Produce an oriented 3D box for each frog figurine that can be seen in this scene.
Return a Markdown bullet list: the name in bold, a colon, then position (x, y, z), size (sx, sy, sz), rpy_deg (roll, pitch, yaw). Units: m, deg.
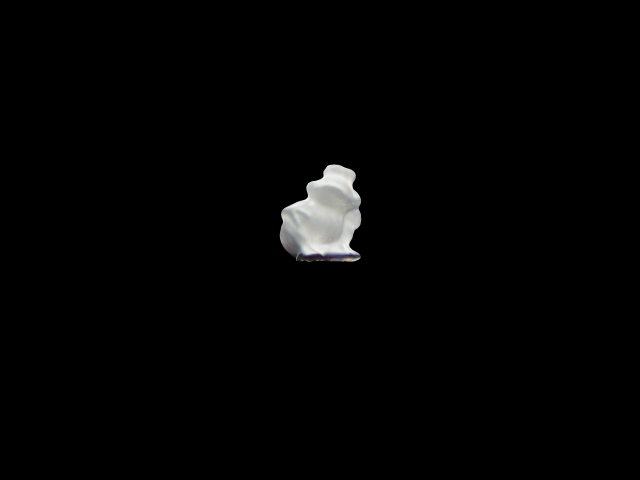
- **frog figurine**: position (0.003, -0.043, 0.850), size (0.137, 0.160, 0.122), rpy_deg (1, -6, -11)
